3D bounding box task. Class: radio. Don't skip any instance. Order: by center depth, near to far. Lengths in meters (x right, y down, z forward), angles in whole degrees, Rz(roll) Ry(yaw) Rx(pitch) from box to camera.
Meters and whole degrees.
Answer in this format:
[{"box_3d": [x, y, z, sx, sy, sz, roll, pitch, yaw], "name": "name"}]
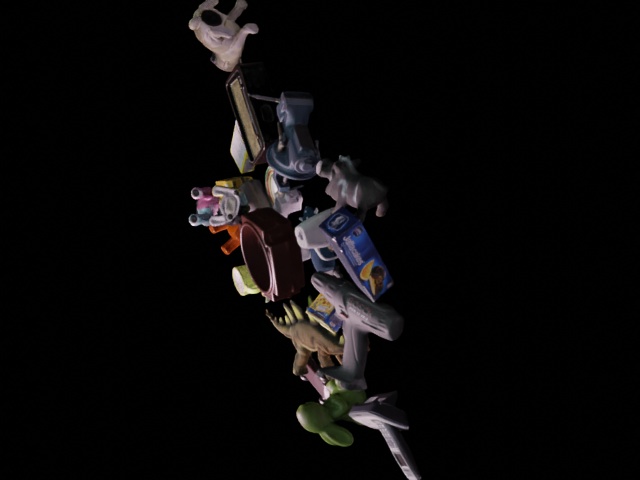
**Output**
[{"box_3d": [-0.156, -0.312, 1.324, 0.131, 0.073, 0.229, -26, 83, 65], "name": "radio"}]

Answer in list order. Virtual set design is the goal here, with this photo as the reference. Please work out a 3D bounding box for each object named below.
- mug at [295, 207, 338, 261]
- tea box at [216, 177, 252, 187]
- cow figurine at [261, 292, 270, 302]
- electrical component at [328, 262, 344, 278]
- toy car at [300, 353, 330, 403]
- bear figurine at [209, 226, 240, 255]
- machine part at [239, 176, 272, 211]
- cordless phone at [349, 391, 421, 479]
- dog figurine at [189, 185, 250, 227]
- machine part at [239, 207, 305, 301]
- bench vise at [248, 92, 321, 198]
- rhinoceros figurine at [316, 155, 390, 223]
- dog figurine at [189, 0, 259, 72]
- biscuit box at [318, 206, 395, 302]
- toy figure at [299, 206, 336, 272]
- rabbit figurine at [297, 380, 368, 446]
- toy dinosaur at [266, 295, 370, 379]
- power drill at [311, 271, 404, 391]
[{"box_3d": [0.004, -0.008, 1.156, 0.081, 0.107, 0.109, 12, 114, 63], "name": "mug"}, {"box_3d": [-0.256, -0.141, 1.646, 0.170, 0.068, 0.098, 14, 118, 62], "name": "tea box"}, {"box_3d": [-0.139, 0.132, 1.554, 0.068, 0.098, 0.167, 56, 151, 19], "name": "cow figurine"}, {"box_3d": [0.027, 0.077, 1.265, 0.094, 0.021, 0.063, 43, 142, 45], "name": "electrical component"}, {"box_3d": [-0.006, 0.377, 1.492, 0.202, 0.053, 0.089, -151, 59, -61], "name": "toy car"}, {"box_3d": [-0.242, -0.022, 1.635, 0.120, 0.132, 0.196, 62, 164, -19], "name": "bear figurine"}, {"box_3d": [-0.162, -0.082, 1.484, 0.243, 0.079, 0.079, 60, 152, 23], "name": "machine part"}, {"box_3d": [0.153, 0.432, 1.173, 0.184, 0.089, 0.146, 63, 154, 9], "name": "cordless phone"}, {"box_3d": [-0.270, -0.092, 1.499, 0.219, 0.192, 0.108, -11, -80, -82], "name": "dog figurine"}, {"box_3d": [-0.123, 0.034, 1.320, 0.201, 0.087, 0.201, 33, 136, 54], "name": "machine part"}, {"box_3d": [-0.070, -0.197, 1.179, 0.224, 0.129, 0.240, 60, 148, 30], "name": "bench vise"}, {"box_3d": [0.056, -0.104, 1.030, 0.191, 0.073, 0.111, 37, 139, 50], "name": "rhinoceros figurine"}, {"box_3d": [-0.254, -0.480, 1.315, 0.190, 0.172, 0.121, -44, 55, 55], "name": "dog figurine"}, {"box_3d": [0.072, 0.029, 1.001, 0.063, 0.059, 0.202, 45, 172, 46], "name": "biscuit box"}, {"box_3d": [-0.005, -0.003, 1.230, 0.057, 0.064, 0.154, 41, -146, -72], "name": "toy figure"}, {"box_3d": [0.027, 0.422, 1.314, 0.159, 0.170, 0.121, 69, 155, 9], "name": "rabbit figurine"}, {"box_3d": [-0.024, 0.245, 1.394, 0.472, 0.105, 0.198, -11, 88, 56], "name": "toy dinosaur"}, {"box_3d": [0.055, 0.191, 1.114, 0.232, 0.086, 0.207, 18, 92, 35], "name": "power drill"}]
